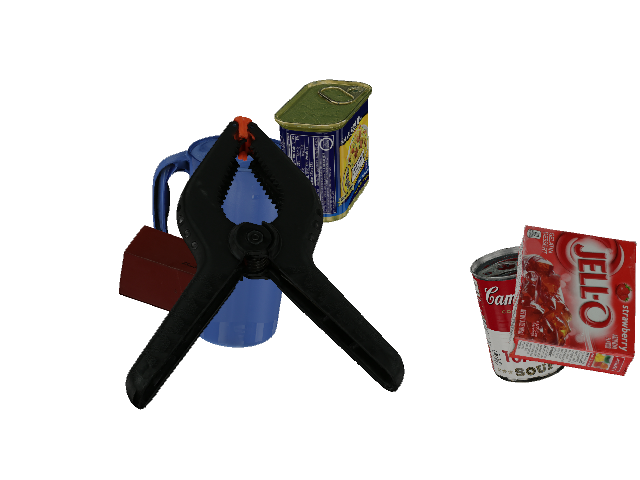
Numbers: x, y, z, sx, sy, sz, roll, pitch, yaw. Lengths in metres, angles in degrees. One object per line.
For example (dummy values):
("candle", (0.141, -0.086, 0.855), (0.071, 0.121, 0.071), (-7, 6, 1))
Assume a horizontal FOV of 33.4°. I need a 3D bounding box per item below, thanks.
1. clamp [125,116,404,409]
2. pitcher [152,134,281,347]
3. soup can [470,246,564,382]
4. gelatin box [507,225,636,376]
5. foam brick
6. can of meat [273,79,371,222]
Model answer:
("clamp", (-0.032, 0.012, 0.677), (0.164, 0.210, 0.036), (4, -33, -6))
("pitcher", (-0.108, 0.001, 1.283), (0.149, 0.243, 0.144), (20, 27, 29))
("soup can", (0.175, 0.064, 0.936), (0.068, 0.102, 0.068), (-13, 17, 4))
("gelatin box", (0.161, 0.036, 0.676), (0.073, 0.089, 0.030), (9, -35, 7))
("foam brick", (-0.143, 0.030, 1.004), (0.078, 0.051, 0.053), (19, 33, 7))
("can of meat", (0.005, -0.073, 0.856), (0.057, 0.084, 0.102), (7, 29, 18))
